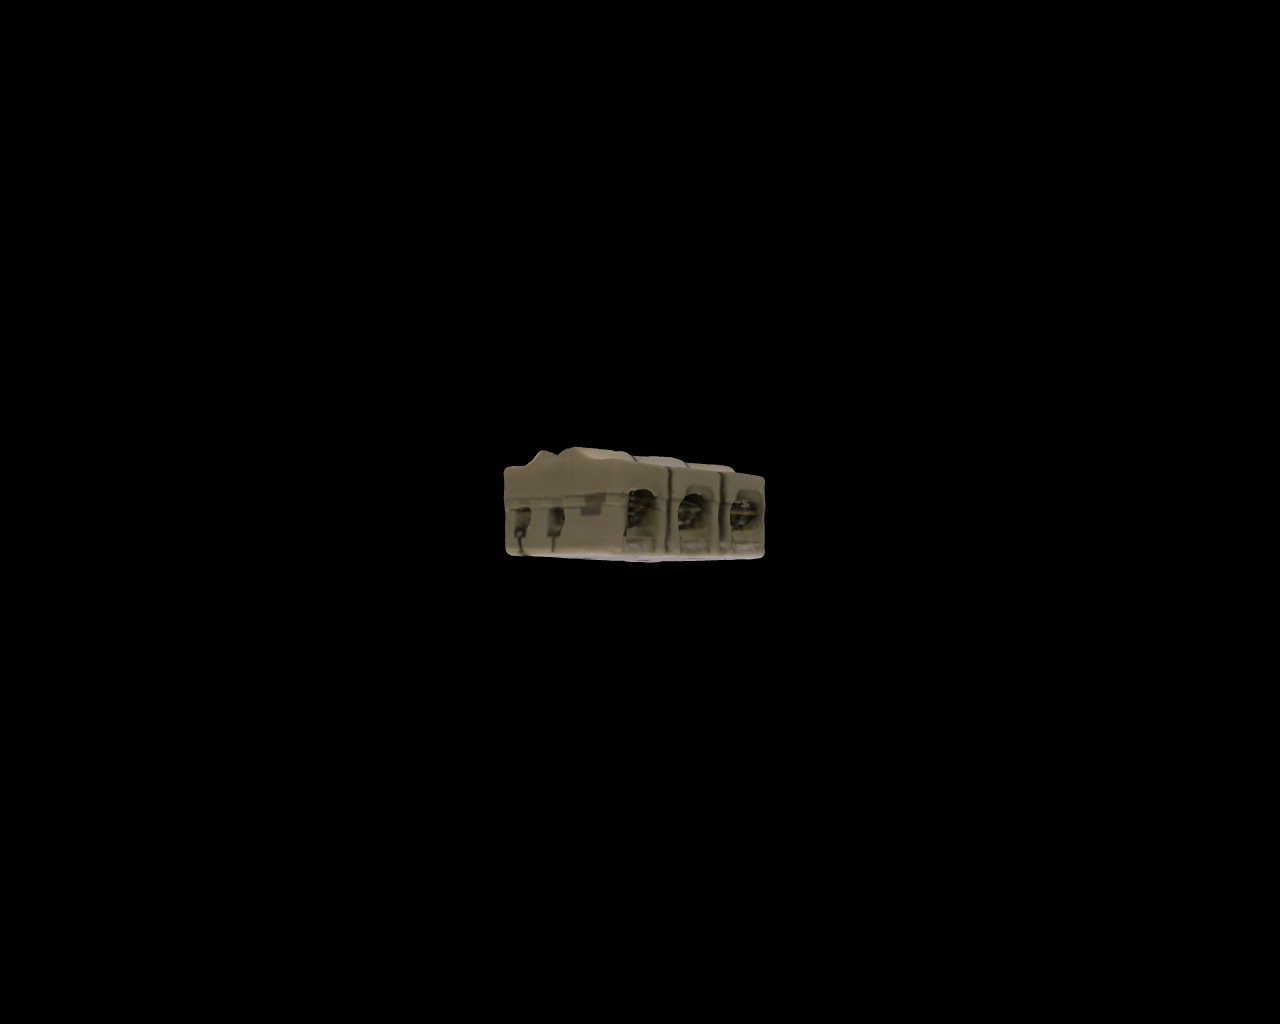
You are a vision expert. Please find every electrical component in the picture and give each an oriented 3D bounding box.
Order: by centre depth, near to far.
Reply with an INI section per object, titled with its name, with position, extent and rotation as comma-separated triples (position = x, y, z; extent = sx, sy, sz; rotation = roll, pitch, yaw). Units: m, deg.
[electrical component]
position = 0.001, -0.003, 0.650
extent = 0.089, 0.061, 0.150
rotation = -4, -6, 39
